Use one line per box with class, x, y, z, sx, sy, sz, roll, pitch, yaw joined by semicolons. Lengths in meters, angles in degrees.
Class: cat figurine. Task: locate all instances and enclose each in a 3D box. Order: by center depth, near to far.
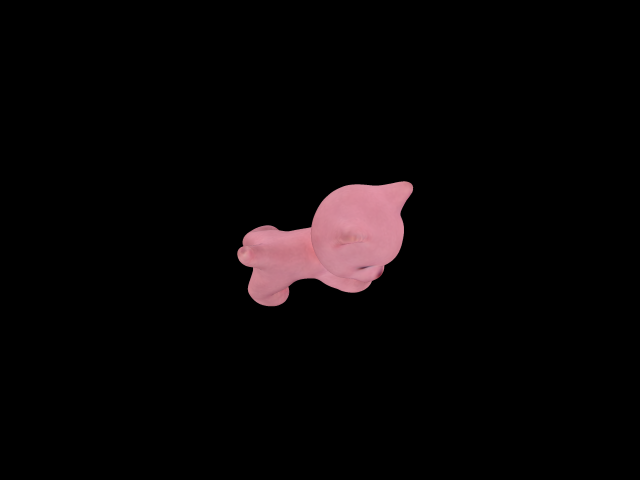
cat figurine;0.004;0.001;0.400;0.128;0.118;0.067;-11;78;-2
